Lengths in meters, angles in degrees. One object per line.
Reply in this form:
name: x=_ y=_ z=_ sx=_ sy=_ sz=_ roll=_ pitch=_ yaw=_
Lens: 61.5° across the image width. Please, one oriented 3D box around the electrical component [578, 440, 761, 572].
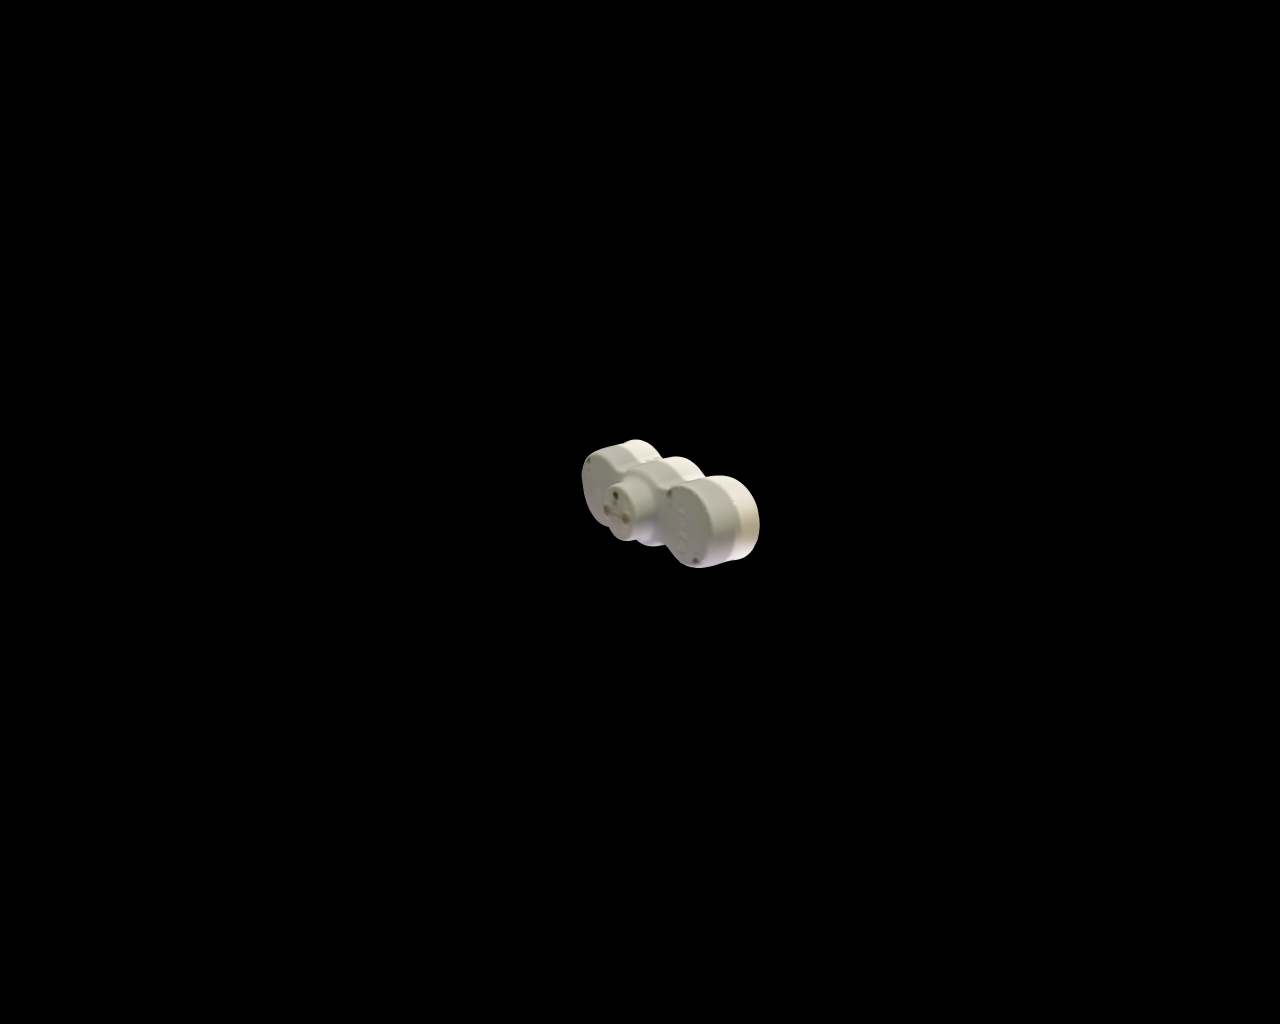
electrical component: x=0.001 y=-0.003 z=0.650 sx=0.074 sy=0.052 sz=0.138 roll=-14 pitch=24 yaw=-33
